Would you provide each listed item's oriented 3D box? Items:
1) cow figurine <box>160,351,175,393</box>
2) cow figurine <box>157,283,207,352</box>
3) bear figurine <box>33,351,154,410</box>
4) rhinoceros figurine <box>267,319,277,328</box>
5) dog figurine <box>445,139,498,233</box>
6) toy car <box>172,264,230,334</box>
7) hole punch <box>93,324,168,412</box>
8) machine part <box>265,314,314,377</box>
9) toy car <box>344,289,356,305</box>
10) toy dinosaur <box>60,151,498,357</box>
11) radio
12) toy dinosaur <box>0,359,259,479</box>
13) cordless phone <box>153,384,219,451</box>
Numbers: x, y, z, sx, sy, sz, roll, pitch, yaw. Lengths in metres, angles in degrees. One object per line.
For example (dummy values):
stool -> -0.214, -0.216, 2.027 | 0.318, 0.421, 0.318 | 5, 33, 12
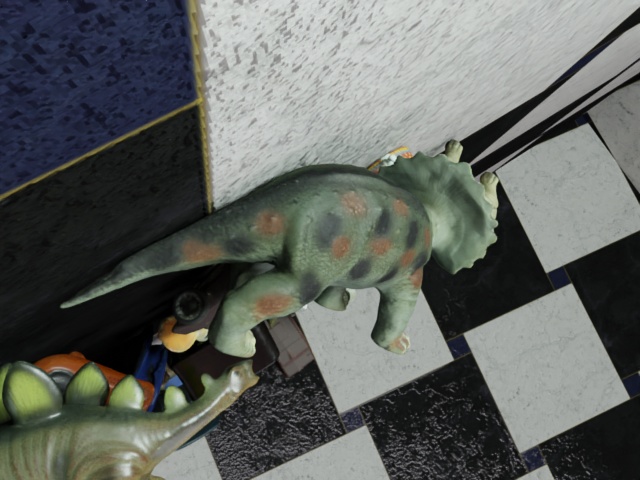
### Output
cow figurine -> -0.283, 0.212, 0.819 | 0.195, 0.085, 0.127 | -23, 170, -44
cow figurine -> -0.124, 0.077, 0.675 | 0.167, 0.068, 0.098 | -30, -178, -12
bear figurine -> -0.279, 0.199, 0.556 | 0.196, 0.132, 0.120 | -46, -165, 38
rhinoceros figurine -> -0.160, 0.156, 0.948 | 0.190, 0.112, 0.073 | -45, 156, -27
dog figurine -> 0.160, -0.035, 0.780 | 0.190, 0.172, 0.121 | -37, 166, -35
toy car -> -0.079, 0.031, 0.586 | 0.202, 0.053, 0.089 | -37, 170, -3
hole punch -> -0.236, 0.189, 0.667 | 0.116, 0.092, 0.142 | -32, -159, 13
machine part -> -0.103, 0.227, 1.306 | 0.087, 0.201, 0.201 | -34, 174, -15
toy car -> -0.020, 0.096, 1.044 | 0.201, 0.056, 0.074 | 13, 175, -36
toy dinosaur -> 0.016, -0.004, 0.461 | 0.404, 0.131, 0.192 | 5, 114, -47
radio -> -0.143, 0.144, 0.785 | 0.131, 0.073, 0.230 | -31, -170, -8
toy dinosaur -> -0.258, 0.211, 0.402 | 0.471, 0.198, 0.105 | -31, 174, -18
cordless phone -> -0.270, 0.311, 0.872 | 0.184, 0.089, 0.146 | -32, 169, 20
